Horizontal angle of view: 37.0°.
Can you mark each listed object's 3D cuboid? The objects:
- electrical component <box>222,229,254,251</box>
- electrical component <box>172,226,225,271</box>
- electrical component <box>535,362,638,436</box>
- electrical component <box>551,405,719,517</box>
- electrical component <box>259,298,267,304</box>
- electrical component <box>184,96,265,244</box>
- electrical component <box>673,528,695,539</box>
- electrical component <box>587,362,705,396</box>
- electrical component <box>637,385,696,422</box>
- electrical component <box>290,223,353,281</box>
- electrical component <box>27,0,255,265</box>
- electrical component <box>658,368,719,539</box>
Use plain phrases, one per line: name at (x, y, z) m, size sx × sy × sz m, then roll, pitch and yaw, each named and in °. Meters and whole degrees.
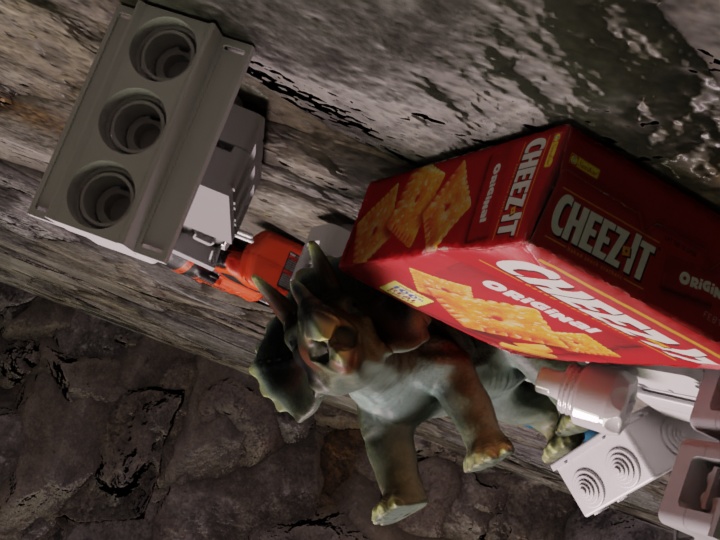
electrical component at (-0.130, -0.041, 0.936) m, size 0.079 × 0.044 × 0.077 m, roll 22°, pitch 169°, yaw 1°
electrical component at (-0.150, -0.062, 0.817) m, size 0.121 × 0.078 × 0.063 m, roll 26°, pitch 146°, yaw -20°
electrical component at (0.145, 0.080, 0.697) m, size 0.062 × 0.043 × 0.043 m, roll 16°, pitch 168°, yaw 26°
electrical component at (0.208, 0.138, 0.809) m, size 0.100 × 0.048 × 0.099 m, roll -15°, pitch 158°, yaw -38°
electrical component at (-0.073, 0.030, 1.166) m, size 0.066 × 0.048 × 0.055 m, roll 28°, pitch 175°, yaw -30°
electrical component at (-0.113, -0.075, 0.698) m, size 0.089 × 0.061 × 0.150 m, roll 22°, pitch 169°, yaw -2°
electrical component at (0.285, 0.154, 0.854) m, size 0.079 × 0.121 × 0.063 m, roll -16°, pitch 133°, yaw 37°
electrical component at (0.200, 0.046, 0.702) m, size 0.050 × 0.055 × 0.089 m, roll 29°, pitch 166°, yaw -34°
electrical component at (0.234, 0.070, 0.738) m, size 0.096 × 0.061 × 0.061 m, roll 10°, pitch 164°, yaw 45°
electrical component at (0.000, 0.000, 0.858) m, size 0.089 × 0.055 × 0.050 m, roll 26°, pitch 168°, yaw -21°
electrical component at (-0.111, -0.069, 0.568) m, size 0.079 × 0.121 × 0.063 m, roll 19°, pitch 171°, yaw 11°
electrical component at (0.268, 0.124, 0.595) m, size 0.186 × 0.105 × 0.060 m, roll 25°, pitch 169°, yaw -14°
